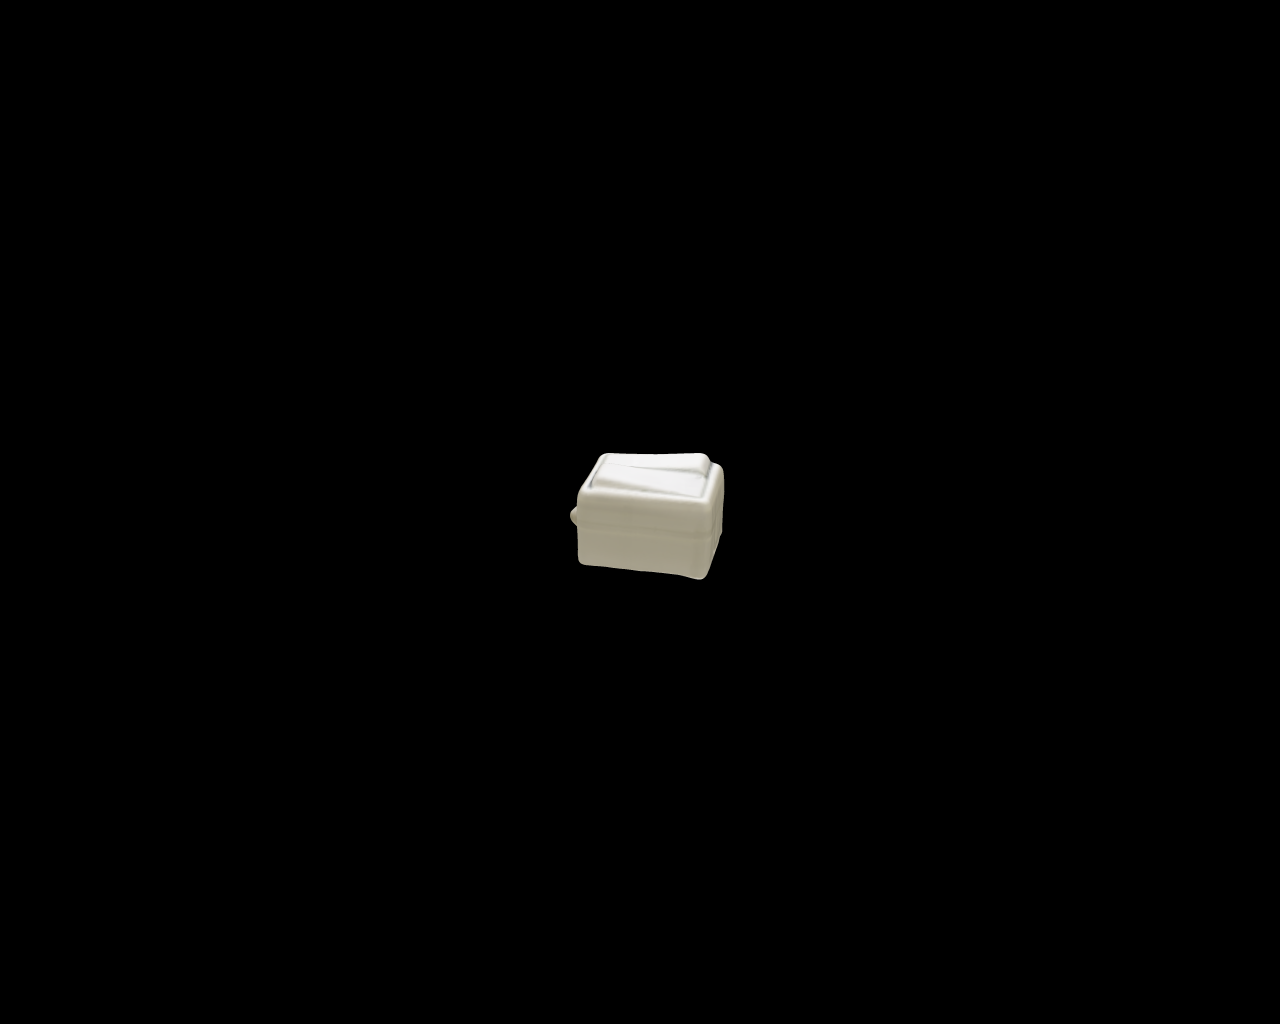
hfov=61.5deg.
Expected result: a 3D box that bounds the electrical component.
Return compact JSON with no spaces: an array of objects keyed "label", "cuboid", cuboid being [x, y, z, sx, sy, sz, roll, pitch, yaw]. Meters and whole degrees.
[{"label":"electrical component","cuboid":[0.001,-0.003,0.650,0.096,0.061,0.062,6,28,12]}]
